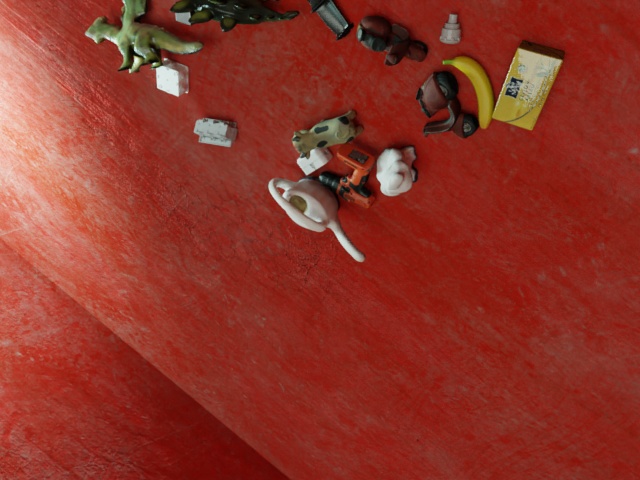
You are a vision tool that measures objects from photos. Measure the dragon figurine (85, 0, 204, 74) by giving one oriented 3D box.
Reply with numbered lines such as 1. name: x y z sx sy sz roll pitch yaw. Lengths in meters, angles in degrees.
1. dragon figurine: -0.514 -0.618 1.492 0.409 0.123 0.241 -6 97 24

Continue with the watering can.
1. watering can: 0.005 -0.076 1.510 0.348 0.228 0.102 37 117 1

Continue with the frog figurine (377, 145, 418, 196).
1. frog figurine: 0.193 -0.171 1.361 0.123 0.162 0.134 26 132 14
